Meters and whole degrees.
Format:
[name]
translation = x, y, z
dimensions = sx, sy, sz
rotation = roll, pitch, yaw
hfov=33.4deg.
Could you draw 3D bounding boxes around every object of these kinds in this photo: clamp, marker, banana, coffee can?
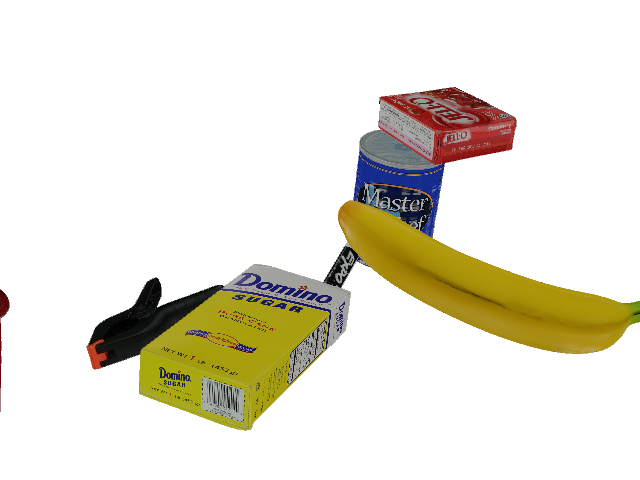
[clamp]
translation = -0.181, 0.087, 1.168
dimensions = 0.120, 0.039, 0.171
rotation = -6, 24, 31
[marker]
translation = 0.021, 0.026, 1.019
dimensions = 0.020, 0.121, 0.020
rotation = 28, -18, 10
[banana]
translation = 0.089, 0.024, 0.613
dimensions = 0.198, 0.037, 0.069
rotation = 21, 18, 18
[coffee can]
translation = 0.089, -0.048, 1.264
dimensions = 0.103, 0.140, 0.103
rotation = 5, 28, -3

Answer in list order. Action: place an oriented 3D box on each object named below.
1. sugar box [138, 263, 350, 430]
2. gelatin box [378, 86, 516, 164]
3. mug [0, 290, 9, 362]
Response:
[sugar box]
translation = -0.053, 0.076, 0.826
dimensions = 0.093, 0.048, 0.176
rotation = 16, 29, 20
[gelatin box]
translation = 0.098, -0.093, 0.839
dimensions = 0.073, 0.030, 0.089
rotation = -11, 29, -24
[mug]
translation = -0.243, 0.077, 0.634
dimensions = 0.093, 0.081, 0.117
rotation = 20, 24, 36
